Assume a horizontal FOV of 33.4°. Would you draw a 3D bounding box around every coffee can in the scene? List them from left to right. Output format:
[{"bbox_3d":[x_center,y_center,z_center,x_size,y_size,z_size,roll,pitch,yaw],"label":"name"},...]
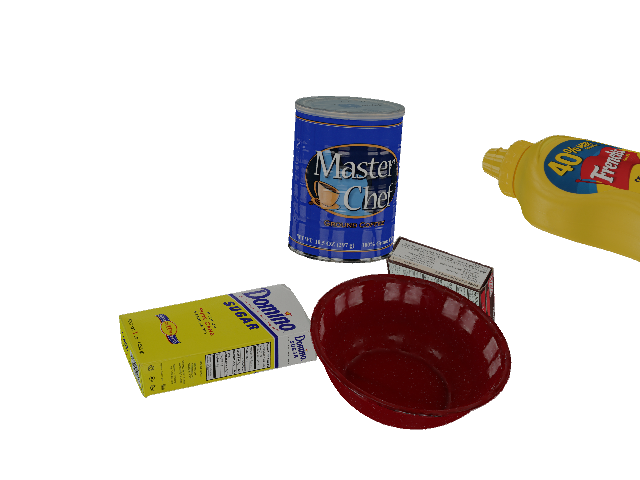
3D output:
[{"bbox_3d":[0.023,-0.060,1.009,0.103,0.140,0.103,3,15,-1],"label":"coffee can"}]

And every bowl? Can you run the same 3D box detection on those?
[{"bbox_3d":[0.067,0.098,0.852,0.162,0.055,0.162,8,36,-6],"label":"bowl"}]

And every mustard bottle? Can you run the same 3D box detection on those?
[{"bbox_3d":[0.194,-0.030,0.715,0.192,0.058,0.096,21,39,36],"label":"mustard bottle"}]

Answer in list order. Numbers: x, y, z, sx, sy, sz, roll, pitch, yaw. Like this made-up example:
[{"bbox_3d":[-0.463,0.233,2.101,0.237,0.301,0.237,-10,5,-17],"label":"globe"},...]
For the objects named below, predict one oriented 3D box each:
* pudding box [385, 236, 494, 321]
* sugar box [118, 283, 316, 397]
[{"bbox_3d":[0.129,0.051,1.139,0.114,0.039,0.090,18,-36,23],"label":"pudding box"},{"bbox_3d":[-0.101,0.095,1.046,0.176,0.048,0.093,-13,33,-17],"label":"sugar box"}]
